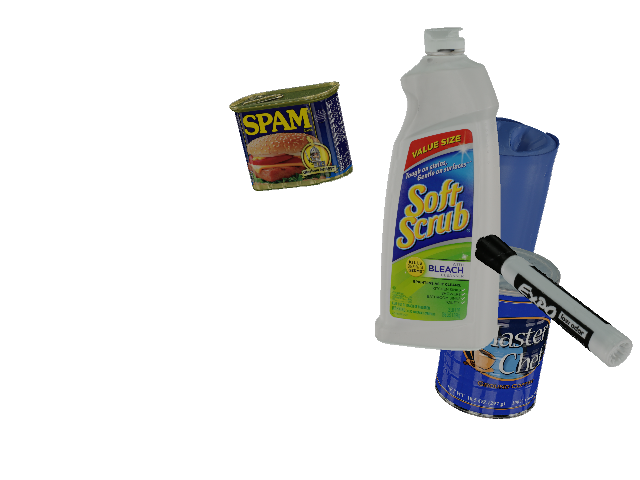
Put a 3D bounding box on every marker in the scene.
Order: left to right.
[{"bbox_3d":[0.131,0.031,0.618,0.020,0.020,0.121,0,30,-36],"label":"marker"}]

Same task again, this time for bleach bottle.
[{"bbox_3d":[0.092,-0.041,0.851,0.103,0.251,0.068,3,15,22],"label":"bleach bottle"}]

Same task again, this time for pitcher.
[{"bbox_3d":[0.209,-0.023,1.344,0.149,0.243,0.145,3,26,-1],"label":"pitcher"}]

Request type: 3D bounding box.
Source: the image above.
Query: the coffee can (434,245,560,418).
[{"bbox_3d":[0.172,0.088,1.047,0.103,0.140,0.103,4,24,-2],"label":"coffee can"}]

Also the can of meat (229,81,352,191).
[{"bbox_3d":[-0.025,-0.096,0.991,0.102,0.084,0.057,-4,19,25],"label":"can of meat"}]
